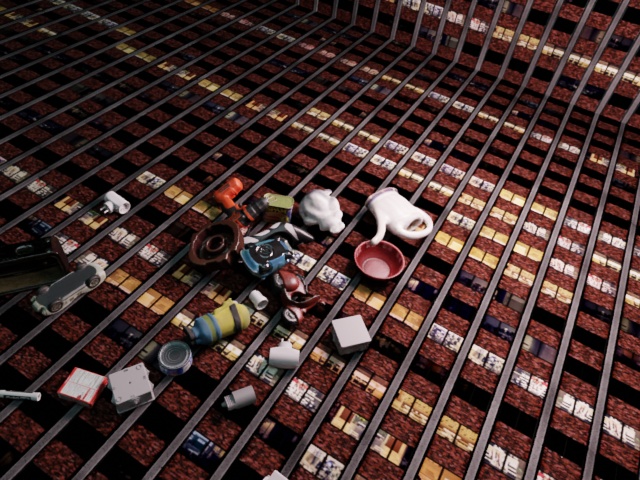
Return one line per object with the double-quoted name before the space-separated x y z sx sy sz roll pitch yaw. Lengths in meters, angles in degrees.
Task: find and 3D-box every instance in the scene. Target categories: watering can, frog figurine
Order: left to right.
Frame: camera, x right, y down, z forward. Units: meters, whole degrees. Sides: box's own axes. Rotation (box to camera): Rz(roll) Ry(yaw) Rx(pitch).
"frog figurine" 0.005 -0.087 1.723 0.137 0.121 0.162 -29 59 9
"watering can" 0.236 -0.077 1.731 0.350 0.102 0.228 -11 48 -42
